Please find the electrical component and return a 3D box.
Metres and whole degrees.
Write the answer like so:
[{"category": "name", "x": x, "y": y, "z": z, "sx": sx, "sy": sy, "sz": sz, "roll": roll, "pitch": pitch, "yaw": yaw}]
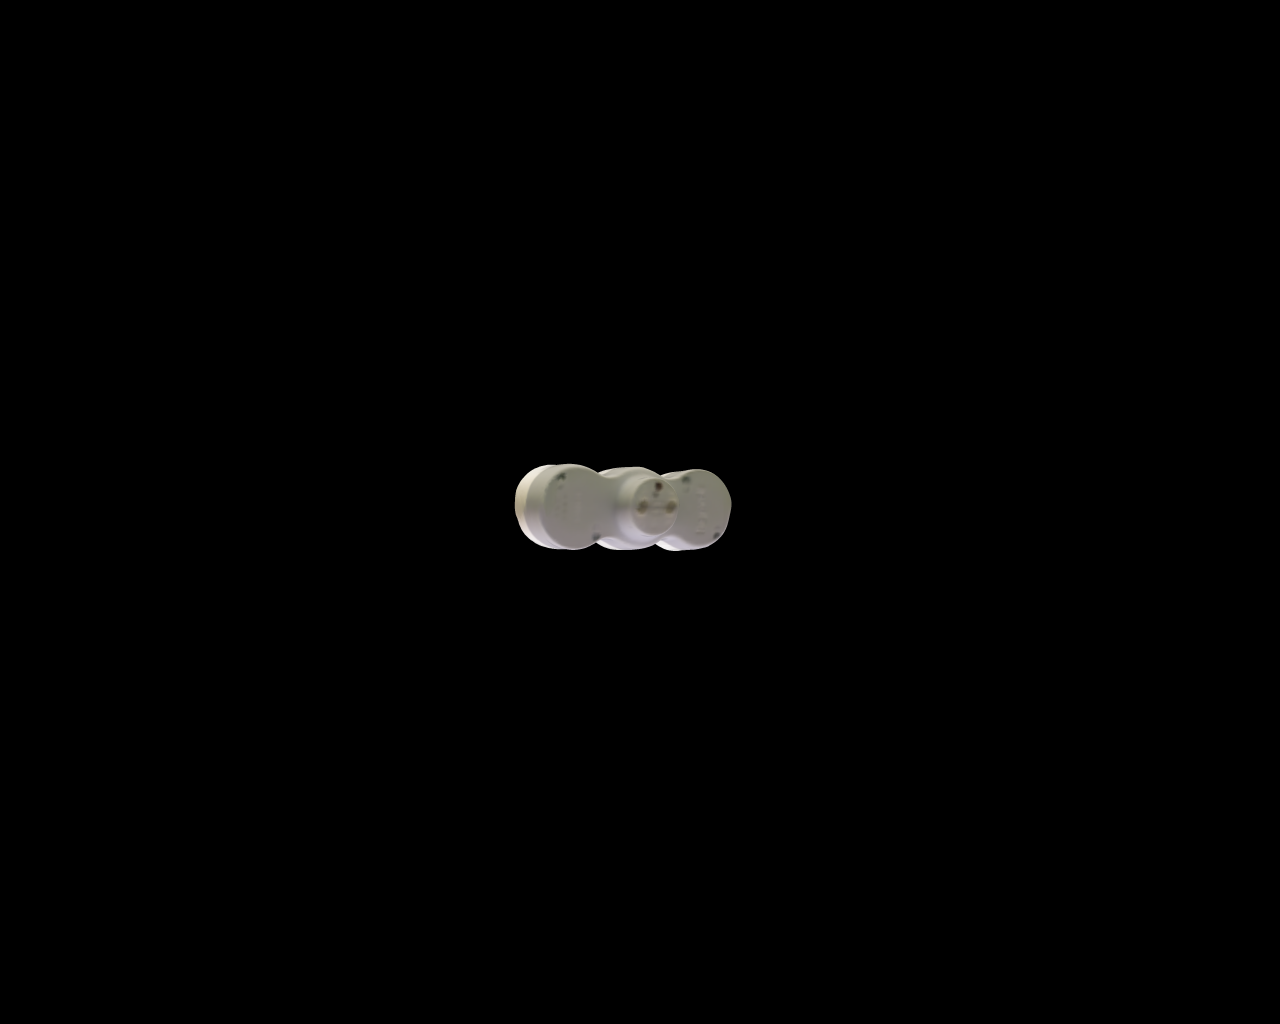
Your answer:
[{"category": "electrical component", "x": 0.001, "y": -0.003, "z": 0.650, "sx": 0.138, "sy": 0.052, "sz": 0.073, "roll": 2, "pitch": -3, "yaw": -31}]
